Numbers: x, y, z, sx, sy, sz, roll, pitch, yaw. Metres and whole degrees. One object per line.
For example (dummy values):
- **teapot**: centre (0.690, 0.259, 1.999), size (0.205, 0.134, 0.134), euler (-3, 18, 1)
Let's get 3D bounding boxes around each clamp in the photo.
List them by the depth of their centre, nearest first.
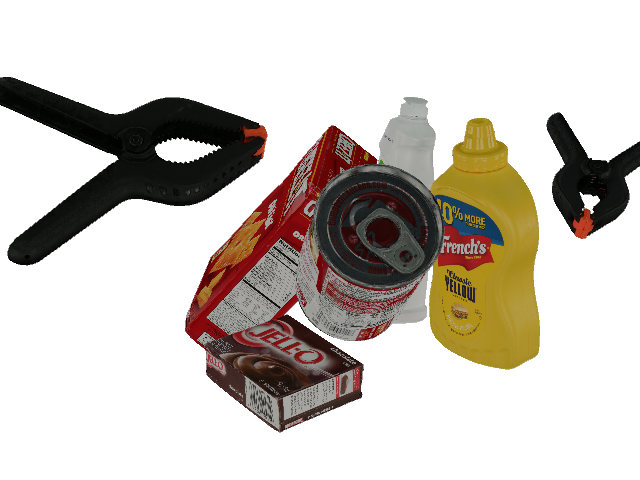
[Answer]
- **clamp**: centre (-0.143, -0.056, 0.800), size (0.209, 0.164, 0.036), euler (-1, -31, -12)
- **clamp**: centre (0.281, -0.074, 1.133), size (0.120, 0.039, 0.171), euler (18, 46, 20)

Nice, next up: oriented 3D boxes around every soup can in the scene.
- **soup can**: centre (0.024, 0.011, 0.585), size (0.068, 0.068, 0.102), euler (0, -21, -7)

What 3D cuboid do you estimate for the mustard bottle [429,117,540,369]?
- **mustard bottle**: centre (0.125, -0.001, 0.826), size (0.058, 0.192, 0.096), euler (-20, 29, -32)

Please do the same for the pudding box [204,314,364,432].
- **pudding box**: centre (-0.032, 0.110, 0.908), size (0.089, 0.039, 0.114), euler (-18, 33, -33)

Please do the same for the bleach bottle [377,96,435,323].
- **bleach bottle**: centre (0.095, -0.038, 1.230), size (0.068, 0.251, 0.103), euler (-2, 22, -24)

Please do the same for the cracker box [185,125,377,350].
- **cracker box**: centre (-0.040, 0.002, 1.077), size (0.072, 0.214, 0.164), euler (37, 25, -13)
